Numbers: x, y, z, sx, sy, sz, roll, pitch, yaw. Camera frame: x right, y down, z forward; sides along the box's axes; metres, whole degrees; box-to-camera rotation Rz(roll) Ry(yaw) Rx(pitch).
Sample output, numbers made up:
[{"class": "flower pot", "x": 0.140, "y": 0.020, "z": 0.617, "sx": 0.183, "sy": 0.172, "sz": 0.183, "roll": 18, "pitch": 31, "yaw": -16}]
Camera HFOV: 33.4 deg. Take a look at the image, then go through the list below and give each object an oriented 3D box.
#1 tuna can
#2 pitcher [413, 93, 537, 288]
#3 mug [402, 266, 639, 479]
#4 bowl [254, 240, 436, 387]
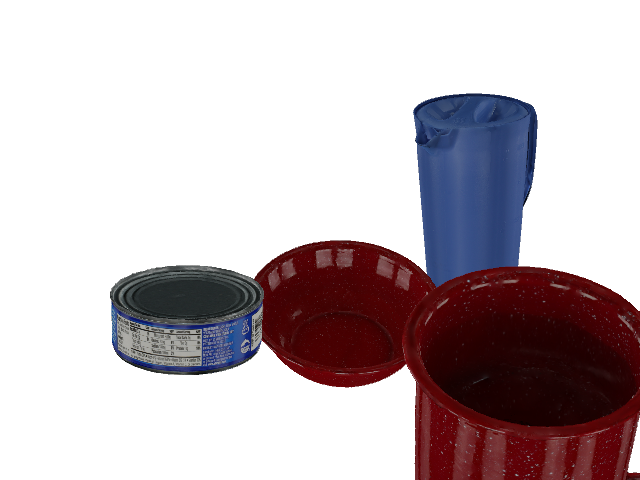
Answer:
[{"class": "tuna can", "x": -0.075, "y": 0.044, "z": 0.602, "sx": 0.086, "sy": 0.034, "sz": 0.086, "roll": 2, "pitch": 18, "yaw": -1}, {"class": "pitcher", "x": 0.188, "y": -0.049, "z": 1.269, "sx": 0.149, "sy": 0.243, "sz": 0.145, "roll": -2, "pitch": 24, "yaw": 5}, {"class": "mug", "x": 0.089, "y": 0.071, "z": 0.405, "sx": 0.117, "sy": 0.081, "sz": 0.093, "roll": 5, "pitch": 36, "yaw": 11}, {"class": "bowl", "x": 0.020, "y": 0.070, "z": 0.895, "sx": 0.162, "sy": 0.055, "sz": 0.162, "roll": 1, "pitch": 40, "yaw": -1}]
